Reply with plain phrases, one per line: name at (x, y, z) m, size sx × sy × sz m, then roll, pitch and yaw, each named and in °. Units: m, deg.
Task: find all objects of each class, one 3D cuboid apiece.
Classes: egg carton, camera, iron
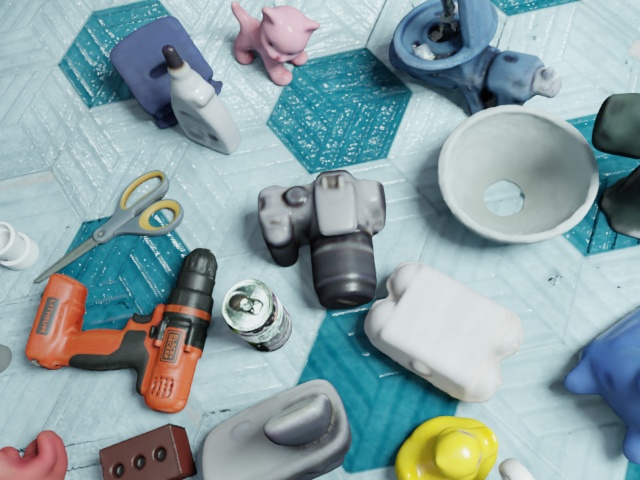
egg carton at (0.125, 0.093, 0.590) m, size 0.150 × 0.069 × 0.107 m, roll 28°, pitch 74°, yaw 17°
camera at (0.006, 0.002, 0.624) m, size 0.143 × 0.101 × 0.137 m, roll -7°, pitch 67°, yaw 4°
iron at (0.363, 0.087, 0.525) m, size 0.258 × 0.141 × 0.118 m, roll -35°, pitch 68°, yaw -8°

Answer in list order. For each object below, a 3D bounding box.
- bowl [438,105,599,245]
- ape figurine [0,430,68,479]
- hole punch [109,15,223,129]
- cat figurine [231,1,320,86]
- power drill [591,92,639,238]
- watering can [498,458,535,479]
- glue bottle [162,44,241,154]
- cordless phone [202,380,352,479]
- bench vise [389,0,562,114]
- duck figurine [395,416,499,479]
bowl at (0.213, -0.062, 0.639) m, size 0.167 × 0.075 × 0.167 m, roll -2°, pitch 68°, yaw 6°
ape figurine at (-0.303, 0.230, 0.574) m, size 0.078 × 0.092 × 0.076 m, roll -20°, pitch 67°, yaw -1°
hole punch at (-0.197, -0.218, 0.742) m, size 0.109 × 0.091 × 0.101 m, roll -36°, pitch 68°, yaw -8°
cat figurine at (-0.061, -0.265, 0.730) m, size 0.127 × 0.118 × 0.067 m, roll 32°, pitch 75°, yaw 18°
power drill at (0.371, -0.068, 0.550) m, size 0.229 × 0.208 × 0.076 m, roll 15°, pitch 71°, yaw 13°
watering can at (0.207, 0.253, 0.448) m, size 0.172 × 0.194 × 0.101 m, roll 32°, pitch 75°, yaw 18°
glue bottle at (-0.147, -0.166, 0.671) m, size 0.078 × 0.173 × 0.037 m, roll 26°, pitch 73°, yaw 16°
cordless phone at (-0.047, 0.178, 0.514) m, size 0.147 × 0.185 × 0.094 m, roll -27°, pitch 67°, yaw -4°
bench vise at (0.176, -0.239, 0.636) m, size 0.207 × 0.220 × 0.121 m, roll 15°, pitch 71°, yaw 13°
duck figurine at (0.121, 0.204, 0.537) m, size 0.104 × 0.086 × 0.077 m, roll -23°, pitch 67°, yaw -2°
